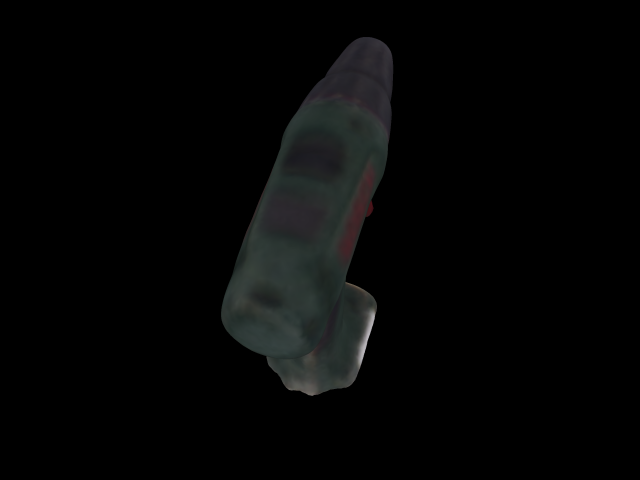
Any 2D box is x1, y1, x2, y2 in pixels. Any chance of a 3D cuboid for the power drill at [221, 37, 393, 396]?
[{"bbox_3d":[0.004,0.001,0.400,0.075,0.208,0.230,11,47,11],"label":"power drill"}]
